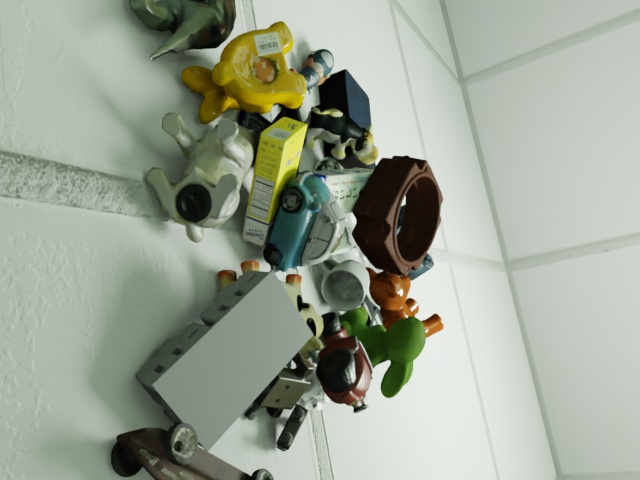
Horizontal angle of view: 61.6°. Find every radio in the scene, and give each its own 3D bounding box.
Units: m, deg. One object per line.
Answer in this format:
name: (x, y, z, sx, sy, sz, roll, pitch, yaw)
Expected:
radio: (0.065, -0.257, 1.224, 0.131, 0.073, 0.229, 30, 52, -54)

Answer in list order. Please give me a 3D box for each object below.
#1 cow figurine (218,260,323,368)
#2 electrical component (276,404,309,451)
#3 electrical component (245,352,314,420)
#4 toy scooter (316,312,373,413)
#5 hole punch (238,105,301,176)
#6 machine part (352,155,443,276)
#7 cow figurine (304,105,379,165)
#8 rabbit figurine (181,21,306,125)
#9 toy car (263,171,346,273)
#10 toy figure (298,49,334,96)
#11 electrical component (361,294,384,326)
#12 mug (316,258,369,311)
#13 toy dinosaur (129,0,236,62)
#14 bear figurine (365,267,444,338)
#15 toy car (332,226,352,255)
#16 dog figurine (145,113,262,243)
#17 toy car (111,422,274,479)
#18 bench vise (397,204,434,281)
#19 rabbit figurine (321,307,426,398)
cow figurine: (-0.060, 0.113, 0.780, 0.194, 0.086, 0.127, 26, 55, -51)
electrical component: (-0.041, 0.268, 0.763, 0.063, 0.021, 0.094, -60, 174, -26)
electrical component: (-0.053, 0.201, 0.740, 0.078, 0.102, 0.045, 17, 21, -38)
toy scooter: (0.044, 0.207, 0.848, 0.184, 0.075, 0.135, -100, 164, -65)
hole punch: (-0.082, -0.170, 0.903, 0.115, 0.092, 0.142, 73, 11, -45)
machine part: (0.159, -0.047, 1.053, 0.201, 0.087, 0.201, -60, 140, -19)
cow figurine: (0.051, -0.213, 1.070, 0.167, 0.098, 0.068, 17, 55, -11)
rabbit figurine: (-0.117, -0.230, 0.810, 0.162, 0.173, 0.121, -28, 104, -17)
toy car: (-0.015, -0.018, 0.816, 0.109, 0.103, 0.161, -25, 134, -76)
toy figure: (-0.011, -0.370, 1.164, 0.064, 0.057, 0.154, 27, 41, -2)
electrical component: (0.093, 0.168, 1.071, 0.119, 0.048, 0.075, 61, 30, -22)
mug: (0.043, 0.072, 1.015, 0.110, 0.080, 0.107, 35, 20, 6)
toy dinosaur: (-0.175, -0.371, 0.807, 0.192, 0.131, 0.405, 33, 54, -51)
bear figurine: (0.171, 0.128, 1.136, 0.132, 0.120, 0.195, -30, 123, -23)
toy car: (-0.002, -0.003, 0.964, 0.201, 0.056, 0.073, -14, 88, -55)
dog figurine: (-0.137, -0.086, 0.749, 0.190, 0.121, 0.172, -2, 111, -79)
toy car: (-0.131, 0.250, 0.569, 0.202, 0.089, 0.053, 50, 32, -40)
bench vise: (0.155, -0.023, 1.226, 0.240, 0.129, 0.224, 43, 46, -12)
rabbit figurine: (0.109, 0.196, 0.954, 0.121, 0.170, 0.159, -11, 85, -62)
